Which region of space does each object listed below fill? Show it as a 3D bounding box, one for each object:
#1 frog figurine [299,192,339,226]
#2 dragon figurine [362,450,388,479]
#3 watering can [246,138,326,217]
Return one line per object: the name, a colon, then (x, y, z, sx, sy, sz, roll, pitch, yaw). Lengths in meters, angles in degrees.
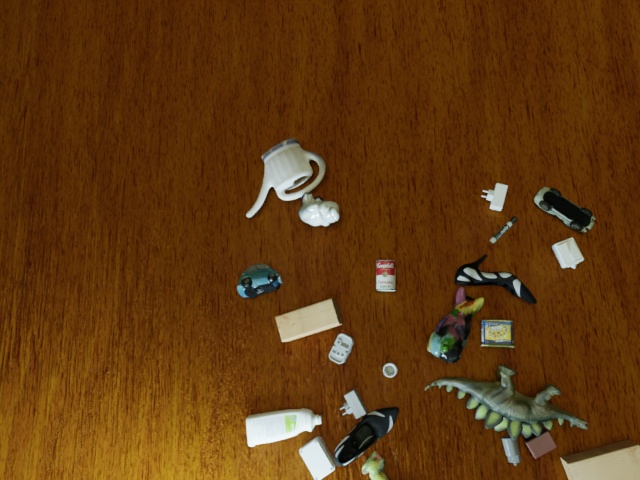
frog figurine: (0.006, -0.092, 1.819, 0.123, 0.135, 0.162, -47, 51, -5)
dragon figurine: (0.218, 0.876, 1.597, 0.241, 0.121, 0.416, -13, 72, 26)
watering can: (-0.152, -0.240, 1.914, 0.347, 0.103, 0.227, -26, 73, 5)
